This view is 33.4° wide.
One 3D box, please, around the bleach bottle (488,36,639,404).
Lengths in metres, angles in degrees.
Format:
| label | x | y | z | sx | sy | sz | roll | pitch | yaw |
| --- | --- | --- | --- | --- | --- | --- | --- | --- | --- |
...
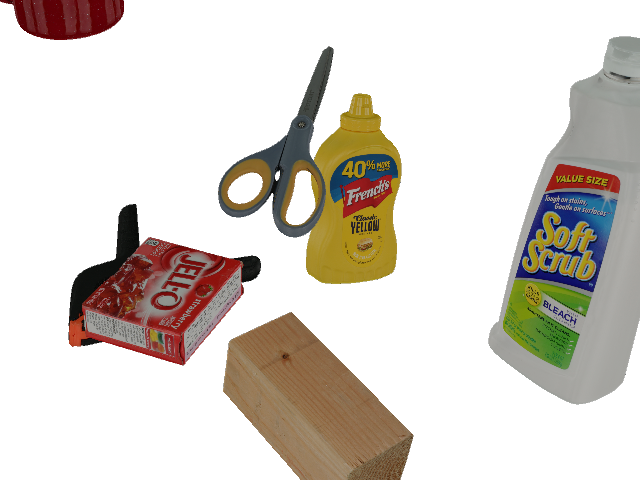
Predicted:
| label | x | y | z | sx | sy | sz | roll | pitch | yaw |
| --- | --- | --- | --- | --- | --- | --- | --- | --- | --- |
| bleach bottle | 0.179 | -0.016 | 0.718 | 0.067 | 0.251 | 0.103 | -19 | 37 | -32 |

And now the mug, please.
| label | x | y | z | sx | sy | sz | roll | pitch | yaw |
| --- | --- | --- | --- | --- | --- | --- | --- | --- | --- |
| mug | -0.202 | -0.201 | 0.790 | 0.117 | 0.081 | 0.093 | 0 | 36 | 1 |

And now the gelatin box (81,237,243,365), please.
| label | x | y | z | sx | sy | sz | roll | pitch | yaw |
| --- | --- | --- | --- | --- | --- | --- | --- | --- | --- |
| gelatin box | -0.101 | 0.037 | 0.700 | 0.073 | 0.030 | 0.089 | 14 | 36 | 18 |

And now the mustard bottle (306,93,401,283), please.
| label | x | y | z | sx | sy | sz | roll | pitch | yaw |
| --- | --- | --- | --- | --- | --- | --- | --- | --- | --- |
| mustard bottle | 0.037 | -0.054 | 1.093 | 0.096 | 0.192 | 0.058 | -6 | 20 | -25 |

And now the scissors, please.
| label | x | y | z | sx | sy | sz | roll | pitch | yaw |
| --- | --- | --- | --- | --- | --- | --- | --- | --- | --- |
| scissors | -0.035 | -0.087 | 0.893 | 0.096 | 0.201 | 0.016 | -2 | -35 | 2 |

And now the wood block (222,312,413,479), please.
| label | x | y | z | sx | sy | sz | roll | pitch | yaw |
| --- | --- | --- | --- | --- | --- | --- | --- | --- | --- |
| wood block | -0.007 | 0.185 | 1.148 | 0.090 | 0.090 | 0.206 | -23 | 51 | -32 |

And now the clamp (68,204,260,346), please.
| label | x | y | z | sx | sy | sz | roll | pitch | yaw |
| --- | --- | --- | --- | --- | --- | --- | --- | --- | --- |
| clamp | -0.180 | 0.034 | 1.029 | 0.165 | 0.036 | 0.209 | 26 | 36 | 23 |
